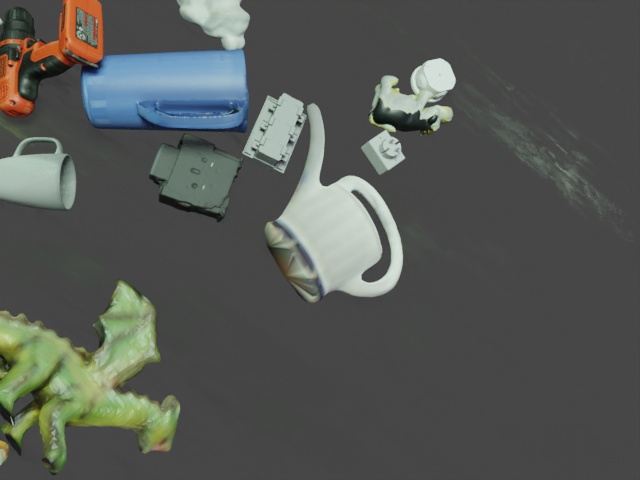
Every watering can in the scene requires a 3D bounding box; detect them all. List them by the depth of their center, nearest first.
[{"bbox_3d":[0.003,-0.044,0.873,0.227,0.103,0.347,-32,91,-23],"label":"watering can"}]

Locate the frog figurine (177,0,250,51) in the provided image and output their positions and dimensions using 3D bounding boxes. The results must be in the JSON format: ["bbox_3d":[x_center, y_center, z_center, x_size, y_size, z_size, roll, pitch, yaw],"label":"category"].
[{"bbox_3d":[-0.179,-0.417,0.907,0.140,0.123,0.156,-52,135,-29],"label":"frog figurine"}]

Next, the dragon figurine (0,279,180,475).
[{"bbox_3d":[-0.347,0.152,0.721,0.247,0.120,0.409,-38,95,-40],"label":"dragon figurine"}]
